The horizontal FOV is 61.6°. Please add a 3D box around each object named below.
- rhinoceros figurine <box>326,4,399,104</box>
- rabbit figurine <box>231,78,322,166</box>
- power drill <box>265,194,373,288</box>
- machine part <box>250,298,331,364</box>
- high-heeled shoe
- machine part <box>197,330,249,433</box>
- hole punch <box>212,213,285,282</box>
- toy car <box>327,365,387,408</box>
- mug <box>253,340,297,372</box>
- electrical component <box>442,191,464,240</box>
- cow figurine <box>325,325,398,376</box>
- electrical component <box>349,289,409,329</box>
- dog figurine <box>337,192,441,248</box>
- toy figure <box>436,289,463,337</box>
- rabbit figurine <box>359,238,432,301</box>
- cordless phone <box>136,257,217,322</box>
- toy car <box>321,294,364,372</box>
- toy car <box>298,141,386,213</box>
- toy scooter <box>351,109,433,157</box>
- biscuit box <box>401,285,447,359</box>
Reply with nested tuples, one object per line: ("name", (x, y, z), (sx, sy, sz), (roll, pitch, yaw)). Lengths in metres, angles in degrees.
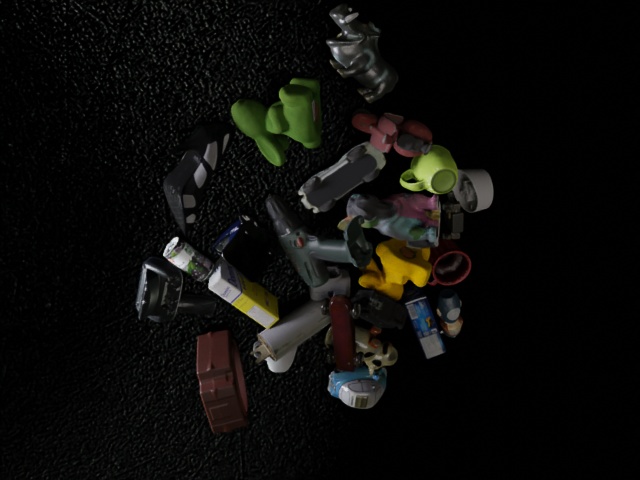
("rhinoceros figurine", (0.078, -0.352, 1.020), (0.112, 0.073, 0.190), (-36, 118, 13))
("rabbit figurine", (-0.085, -0.236, 1.056), (0.170, 0.121, 0.158), (0, 127, 12))
("power drill", (-0.002, -0.003, 1.144), (0.207, 0.086, 0.231), (-7, 116, 32))
("machine part", (-0.058, 0.207, 1.269), (0.243, 0.079, 0.079), (-33, 122, -20))
("high-heeled shoe", (-0.243, -0.129, 1.115), (0.145, 0.086, 0.248), (-26, 145, -29))
("machine part", (-0.228, 0.332, 1.276), (0.087, 0.202, 0.200), (-13, 119, -6))
("hole punch", (-0.164, 0.017, 1.190), (0.142, 0.092, 0.116), (44, 75, -24))
("toy car", (0.105, 0.389, 1.416), (0.162, 0.103, 0.109), (2, 117, -12))
("mug", (-0.110, 0.281, 1.337), (0.110, 0.081, 0.107), (-4, 129, -11))
("electrical component", (0.296, -0.050, 1.215), (0.045, 0.078, 0.102), (-12, 128, -5))
("cow figurine", (0.106, 0.270, 1.355), (0.195, 0.085, 0.127), (20, 132, -9))
("electrical component", (0.128, 0.165, 1.284), (0.115, 0.134, 0.058), (30, 72, -20))
("dog figurine", (0.153, -0.050, 1.180), (0.219, 0.191, 0.108), (7, 83, 15))
("toy figure", (0.331, 0.195, 1.370), (0.064, 0.058, 0.154), (-5, 123, 17))
("rabbit figurine", (0.168, 0.083, 1.254), (0.162, 0.122, 0.173), (5, 136, -9))
("cordless phone", (-0.318, 0.119, 1.228), (0.184, 0.089, 0.146), (7, 117, -25))
("toy car", (0.056, 0.216, 1.246), (0.089, 0.053, 0.201), (1, 116, 19))
("toy car", (0.046, -0.132, 1.146), (0.202, 0.056, 0.073), (-34, 114, 13))
("toy scooter", (0.155, -0.208, 1.076), (0.184, 0.135, 0.075), (14, 114, -17))
("biscuit box", (0.260, 0.206, 1.361), (0.059, 0.063, 0.202), (-22, 119, 5))
